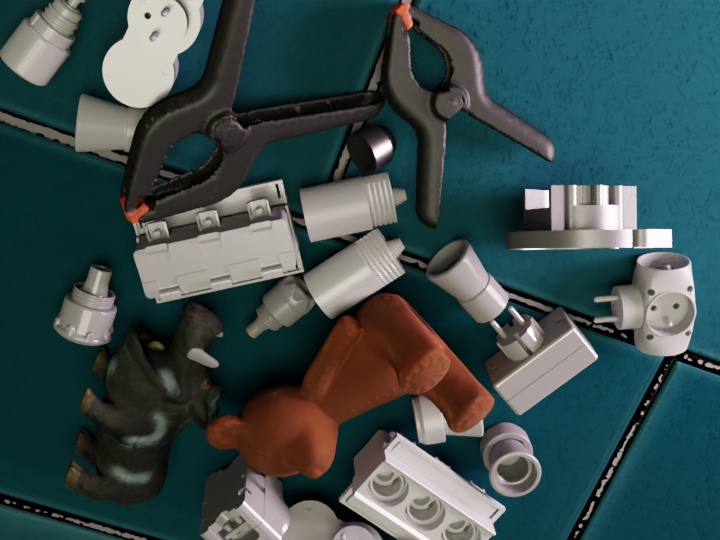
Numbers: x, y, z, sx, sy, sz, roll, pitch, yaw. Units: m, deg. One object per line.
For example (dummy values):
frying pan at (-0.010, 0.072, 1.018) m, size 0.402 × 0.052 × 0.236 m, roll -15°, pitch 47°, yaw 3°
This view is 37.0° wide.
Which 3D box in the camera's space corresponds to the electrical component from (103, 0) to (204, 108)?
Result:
electrical component at (-0.141, -0.180, 0.773) m, size 0.052 × 0.073 × 0.138 m, roll 26°, pitch 107°, yaw -13°

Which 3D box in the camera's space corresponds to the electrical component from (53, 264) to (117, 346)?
electrical component at (-0.216, 0.027, 0.864) m, size 0.048 × 0.048 × 0.062 m, roll 17°, pitch 102°, yaw -10°

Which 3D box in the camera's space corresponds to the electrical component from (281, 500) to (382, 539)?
electrical component at (-0.005, 0.241, 0.919) m, size 0.138 × 0.052 × 0.073 m, roll 23°, pitch 154°, yaw 13°

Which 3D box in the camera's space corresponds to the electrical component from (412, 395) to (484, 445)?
electrical component at (0.075, 0.124, 0.920) m, size 0.055 × 0.045 × 0.045 m, roll -9°, pitch 111°, yaw 0°

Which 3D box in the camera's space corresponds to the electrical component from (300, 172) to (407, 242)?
electrical component at (-0.004, -0.051, 0.848) m, size 0.081 × 0.043 × 0.043 m, roll -12°, pitch 111°, yaw 0°

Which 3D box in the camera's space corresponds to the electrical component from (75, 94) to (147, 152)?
electrical component at (-0.181, -0.107, 0.816) m, size 0.065 × 0.044 × 0.044 m, roll 6°, pitch 110°, yaw -12°

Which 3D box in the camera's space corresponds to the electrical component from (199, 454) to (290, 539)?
electrical component at (-0.097, 0.205, 0.915) m, size 0.050 × 0.089 × 0.055 m, roll -38°, pitch 109°, yaw 10°

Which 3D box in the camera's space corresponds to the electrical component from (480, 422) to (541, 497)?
electrical component at (0.130, 0.163, 0.933) m, size 0.045 × 0.055 × 0.045 m, roll -1°, pitch 111°, yaw -3°

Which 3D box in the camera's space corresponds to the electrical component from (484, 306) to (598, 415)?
electrical component at (0.140, 0.063, 0.899) m, size 0.083 × 0.047 × 0.075 m, roll -38°, pitch 109°, yaw 10°

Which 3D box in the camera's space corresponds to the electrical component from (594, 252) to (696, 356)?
electrical component at (0.234, 0.030, 0.895) m, size 0.079 × 0.044 × 0.077 m, roll -5°, pitch 111°, yaw -2°

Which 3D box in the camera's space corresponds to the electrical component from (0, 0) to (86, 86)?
electrical component at (-0.229, -0.171, 0.788) m, size 0.040 × 0.040 × 0.078 m, roll 38°, pitch 104°, yaw -16°

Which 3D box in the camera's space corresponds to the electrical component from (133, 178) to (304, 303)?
electrical component at (-0.112, -0.018, 0.843) m, size 0.121 × 0.063 × 0.078 m, roll -12°, pitch 111°, yaw 1°

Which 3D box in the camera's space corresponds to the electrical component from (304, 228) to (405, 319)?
electrical component at (0.000, 0.000, 0.868) m, size 0.081 × 0.043 × 0.043 m, roll -33°, pitch 110°, yaw 8°

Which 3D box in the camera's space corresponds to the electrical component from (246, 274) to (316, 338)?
electrical component at (-0.068, 0.033, 0.881) m, size 0.061 × 0.035 × 0.035 m, roll -40°, pitch 108°, yaw 14°

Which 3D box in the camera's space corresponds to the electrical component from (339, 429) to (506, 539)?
electrical component at (0.053, 0.196, 0.936) m, size 0.121 × 0.063 × 0.078 m, roll 36°, pitch 104°, yaw -16°

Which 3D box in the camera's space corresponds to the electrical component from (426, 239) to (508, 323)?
electrical component at (0.091, 0.012, 0.881) m, size 0.044 × 0.044 × 0.065 m, roll -40°, pitch 113°, yaw 11°
